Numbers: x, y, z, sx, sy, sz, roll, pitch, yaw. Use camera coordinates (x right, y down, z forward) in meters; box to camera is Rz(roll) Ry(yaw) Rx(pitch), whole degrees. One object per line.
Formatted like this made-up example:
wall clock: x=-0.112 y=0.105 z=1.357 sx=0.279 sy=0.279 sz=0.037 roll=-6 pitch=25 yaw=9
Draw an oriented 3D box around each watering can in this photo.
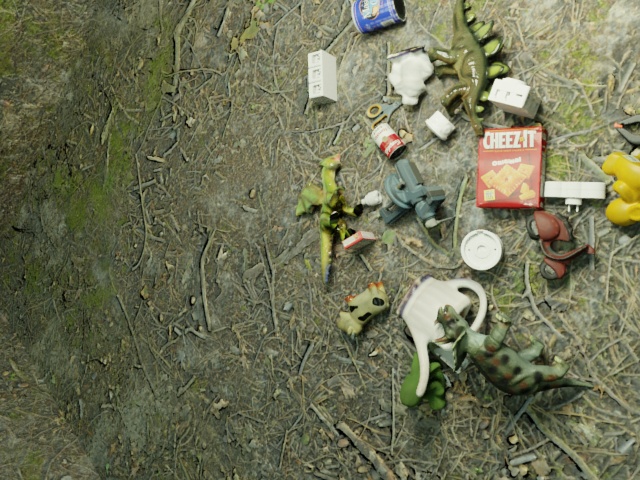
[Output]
watering can: x=0.304 y=0.234 z=1.419 sx=0.227 sy=0.102 sz=0.350 roll=32 pitch=76 yaw=36

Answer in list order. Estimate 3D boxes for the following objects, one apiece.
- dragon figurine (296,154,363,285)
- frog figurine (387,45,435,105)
dragon figurine: x=0.005 y=-0.085 z=1.694 sx=0.245 sy=0.122 sz=0.408 roll=28 pitch=102 yaw=48
frog figurine: x=0.274 y=-0.484 z=1.522 sx=0.137 sy=0.125 sz=0.157 roll=-16 pitch=110 yaw=5
